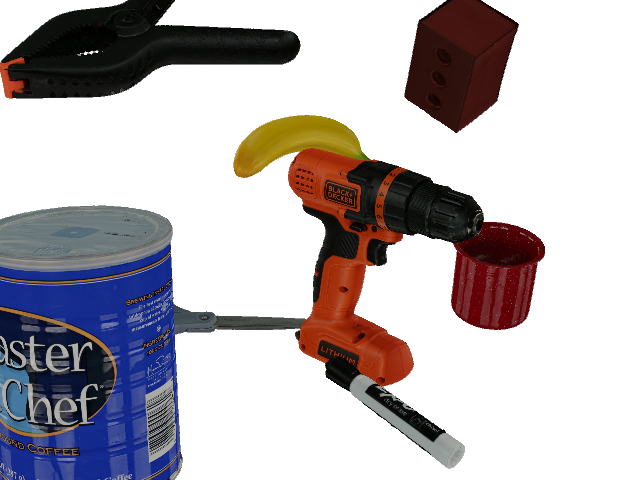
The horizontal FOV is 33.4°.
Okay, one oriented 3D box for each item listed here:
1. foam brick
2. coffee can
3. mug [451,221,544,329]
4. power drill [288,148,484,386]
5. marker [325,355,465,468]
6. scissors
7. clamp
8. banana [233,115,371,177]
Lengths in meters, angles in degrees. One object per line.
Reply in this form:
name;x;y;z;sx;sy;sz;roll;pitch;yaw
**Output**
foam brick;0.099;-0.127;0.762;0.053;0.078;0.051;37;59;22
coffee can;-0.129;0.061;0.580;0.103;0.140;0.103;0;16;0
mug;0.175;0.032;1.106;0.093;0.081;0.117;-5;31;-13
power drill;0.049;0.025;0.907;0.185;0.188;0.057;20;26;36
marker;0.048;0.116;0.736;0.121;0.020;0.020;33;20;35
scissors;-0.116;0.064;0.972;0.201;0.016;0.096;-8;35;-14
clamp;-0.131;-0.146;0.789;0.209;0.036;0.165;-31;51;-31
banana;-0.022;-0.100;1.103;0.197;0.037;0.070;-7;49;-43
